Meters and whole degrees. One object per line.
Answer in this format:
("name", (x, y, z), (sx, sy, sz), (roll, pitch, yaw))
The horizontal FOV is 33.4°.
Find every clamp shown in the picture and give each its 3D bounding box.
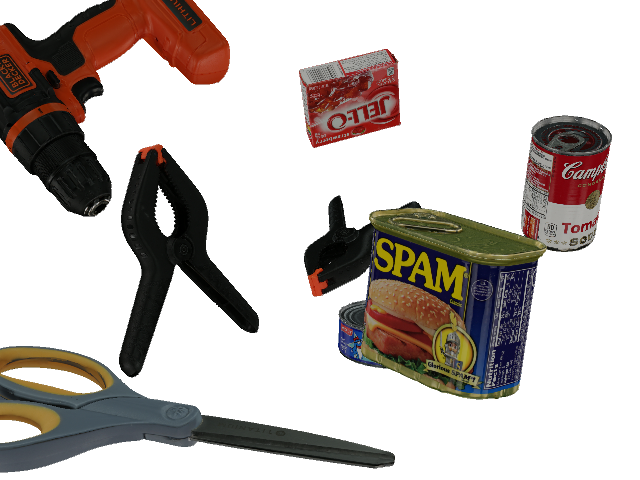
("clamp", (-0.132, 0.014, 1.019), (0.036, 0.210, 0.164), (-7, 0, 44))
("clamp", (0.043, 0.001, 1.212), (0.120, 0.039, 0.171), (-5, 36, 28))

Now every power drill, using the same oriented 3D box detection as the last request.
("power drill", (-0.164, -0.122, 0.816), (0.187, 0.184, 0.057), (-32, -15, -29))

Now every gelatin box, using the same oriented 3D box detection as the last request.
("gelatin box", (0.029, -0.131, 0.986), (0.089, 0.073, 0.030), (-15, 45, -8))

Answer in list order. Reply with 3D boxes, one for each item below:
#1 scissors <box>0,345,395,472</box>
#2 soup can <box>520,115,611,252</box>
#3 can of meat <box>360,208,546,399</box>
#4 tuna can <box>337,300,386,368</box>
("scissors", (-0.079, 0.086, 0.458), (0.202, 0.016, 0.096), (14, 27, 26))
("soup can", (0.215, -0.050, 0.943), (0.068, 0.102, 0.068), (0, 33, 0))
("can of meat", (0.070, 0.034, 0.598), (0.057, 0.084, 0.102), (-7, 19, -40))
("tuna can", (0.057, 0.078, 0.896), (0.086, 0.034, 0.086), (2, 14, -1))
